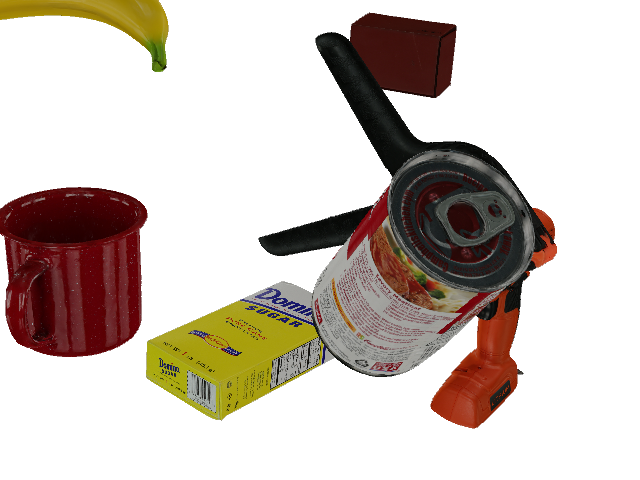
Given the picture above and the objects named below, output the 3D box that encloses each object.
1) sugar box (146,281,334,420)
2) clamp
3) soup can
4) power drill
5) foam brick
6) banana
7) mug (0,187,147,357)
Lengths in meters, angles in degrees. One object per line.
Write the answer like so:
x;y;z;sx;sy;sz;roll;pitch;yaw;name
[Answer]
-0.060;0.093;0.956;0.093;0.048;0.175;24;34;34;sugar box
0.059;-0.041;0.711;0.210;0.165;0.036;19;20;26;clamp
0.043;0.014;0.487;0.068;0.068;0.102;0;-28;-22;soup can
0.150;0.076;0.979;0.057;0.188;0.184;24;33;27;power drill
0.066;-0.153;0.876;0.078;0.051;0.053;13;26;18;foam brick
-0.193;-0.182;0.822;0.198;0.069;0.037;15;-38;19;banana
-0.159;0.025;0.666;0.093;0.081;0.117;8;25;13;mug
